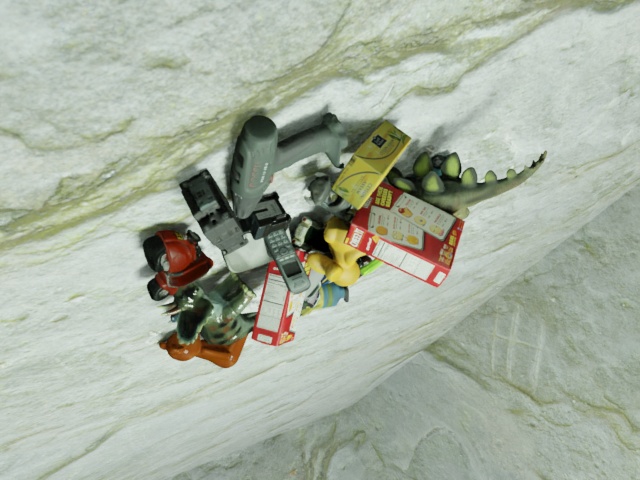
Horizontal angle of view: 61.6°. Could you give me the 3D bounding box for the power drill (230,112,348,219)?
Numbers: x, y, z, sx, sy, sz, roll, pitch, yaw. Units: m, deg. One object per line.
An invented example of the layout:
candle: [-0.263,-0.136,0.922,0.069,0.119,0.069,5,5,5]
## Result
power drill: [-0.061,-0.137,0.942,0.207,0.086,0.231,-16,152,-15]

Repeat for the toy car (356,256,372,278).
toy car: [0.073,0.117,1.591,0.202,0.053,0.089,-38,157,12]

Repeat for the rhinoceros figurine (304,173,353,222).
rhinoceros figurine: [0.029,-0.089,1.096,0.073,0.112,0.190,-64,166,3]

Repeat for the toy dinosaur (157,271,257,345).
toy dinosaur: [-0.224,0.181,1.242,0.192,0.131,0.404,-40,152,-9]

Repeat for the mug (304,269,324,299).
mug: [-0.048,0.111,1.355,0.107,0.081,0.109,-51,139,-13]

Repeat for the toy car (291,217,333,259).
toy car: [-0.003,-0.004,1.255,0.201,0.056,0.073,21,96,-59]

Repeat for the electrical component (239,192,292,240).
electrical component: [-0.124,-0.042,1.041,0.119,0.075,0.047,-14,151,-27]

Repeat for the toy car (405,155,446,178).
toy car: [0.274,-0.126,1.299,0.162,0.103,0.109,-33,155,-1]

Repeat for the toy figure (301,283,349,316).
toy figure: [-0.008,0.149,1.501,0.180,0.089,0.082,-9,-166,-15]

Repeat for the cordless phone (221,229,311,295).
cordless phone: [-0.111,0.043,1.082,0.146,0.184,0.088,-20,158,-23]

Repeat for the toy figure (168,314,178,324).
toy figure: [-0.304,0.186,1.288,0.064,0.058,0.154,-42,149,8]

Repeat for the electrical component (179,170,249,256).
electrical component: [-0.182,-0.049,0.912,0.058,0.115,0.134,-31,157,-5]

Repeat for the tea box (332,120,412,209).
tea box: [0.100,-0.145,1.018,0.170,0.068,0.098,-49,176,-45]

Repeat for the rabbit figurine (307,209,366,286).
rabbit figurine: [0.058,0.037,1.204,0.162,0.122,0.173,-29,136,-38]

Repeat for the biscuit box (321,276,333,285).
biscuit box: [0.048,0.038,1.400,0.063,0.059,0.202,-6,146,-42]

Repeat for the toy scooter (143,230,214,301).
toy scooter: [-0.264,0.039,1.026,0.135,0.075,0.183,-21,149,-28]

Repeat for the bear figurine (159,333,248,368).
bear figurine: [-0.302,0.260,1.392,0.195,0.132,0.120,24,164,-27]

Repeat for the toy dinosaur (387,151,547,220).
toy dinosaur: [0.258,-0.093,1.181,0.472,0.105,0.198,-11,132,25]
